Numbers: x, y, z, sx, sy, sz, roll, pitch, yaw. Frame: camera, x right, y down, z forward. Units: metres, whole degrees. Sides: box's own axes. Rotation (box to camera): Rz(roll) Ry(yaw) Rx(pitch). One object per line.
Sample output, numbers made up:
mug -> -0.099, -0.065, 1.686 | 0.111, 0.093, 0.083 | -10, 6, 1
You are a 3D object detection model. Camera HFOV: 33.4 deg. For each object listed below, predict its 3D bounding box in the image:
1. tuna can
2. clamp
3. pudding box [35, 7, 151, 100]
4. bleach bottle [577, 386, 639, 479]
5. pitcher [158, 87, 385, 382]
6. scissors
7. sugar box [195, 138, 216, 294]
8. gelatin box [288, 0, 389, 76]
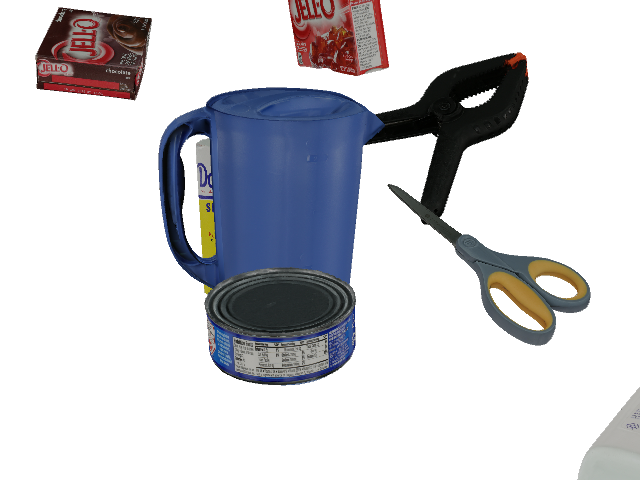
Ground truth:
tuna can -> -0.022, 0.048, 0.609 | 0.086, 0.034, 0.086 | -2, 23, 0
clamp -> 0.120, -0.103, 0.986 | 0.209, 0.036, 0.165 | -31, 48, -13
pudding box -> -0.206, -0.173, 0.980 | 0.090, 0.039, 0.113 | 7, 32, -6
bleach bottle -> 0.245, 0.102, 0.630 | 0.103, 0.068, 0.250 | 19, 30, 32
pitcher -> -0.041, -0.005, 0.909 | 0.149, 0.243, 0.144 | 12, 21, 28
scissors -> 0.140, 0.007, 0.863 | 0.096, 0.016, 0.202 | -12, 45, -21
sugar box -> -0.087, -0.016, 1.127 | 0.048, 0.176, 0.093 | -21, 29, -36
gelatin box -> 0.009, -0.157, 0.747 | 0.030, 0.073, 0.089 | -19, 22, -25
